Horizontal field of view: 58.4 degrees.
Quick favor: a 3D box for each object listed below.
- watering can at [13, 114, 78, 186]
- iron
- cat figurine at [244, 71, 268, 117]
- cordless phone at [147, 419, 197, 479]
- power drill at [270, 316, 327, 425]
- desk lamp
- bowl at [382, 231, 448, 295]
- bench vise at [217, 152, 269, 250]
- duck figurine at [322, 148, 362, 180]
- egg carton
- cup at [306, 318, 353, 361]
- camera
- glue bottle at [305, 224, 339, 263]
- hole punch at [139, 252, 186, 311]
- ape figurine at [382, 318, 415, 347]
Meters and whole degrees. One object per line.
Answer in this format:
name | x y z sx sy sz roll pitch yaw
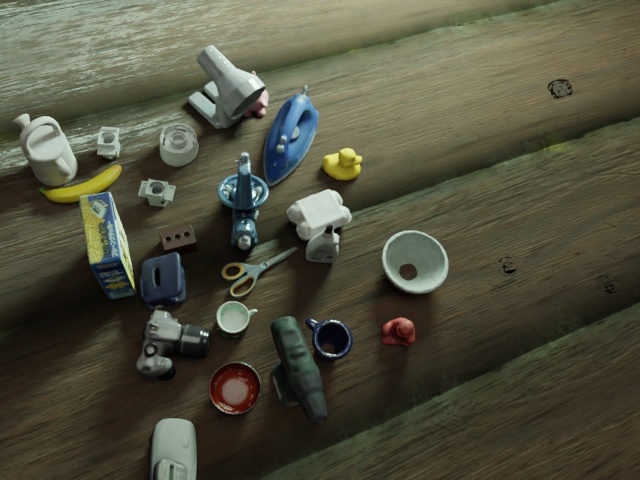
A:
watering can | -0.643 -0.219 1.330 0.173 0.194 0.101 24 64 2
iron | -0.081 -0.273 1.482 0.118 0.141 0.258 20 63 0
cat figurine | -0.173 -0.392 1.535 0.067 0.117 0.128 -4 66 -11
cordless phone | -0.288 0.415 1.100 0.094 0.185 0.147 -3 66 -11
power drill | -0.047 0.282 1.191 0.076 0.208 0.229 -16 69 -16
desk lamp | -0.244 -0.380 1.463 0.203 0.213 0.118 41 65 10
bowl | 0.226 0.065 1.414 0.167 0.074 0.167 4 65 -8
bench vise | -0.166 -0.091 1.338 0.122 0.219 0.207 -18 69 -17
duck figurine | 0.061 -0.209 1.507 0.104 0.086 0.077 10 64 -5
egg carton | -0.002 -0.063 1.437 0.150 0.069 0.107 -24 71 -19
cup | 0.011 0.227 1.290 0.117 0.095 0.092 36 65 8
camera | -0.310 0.227 1.231 0.137 0.101 0.143 9 64 -5
glue bottle | 0.012 0.005 1.350 0.078 0.173 0.037 6 64 -7
hole punch | -0.356 0.092 1.292 0.101 0.091 0.108 -6 66 -12
ape figurine | 0.190 0.210 1.330 0.077 0.092 0.076 41 65 10
